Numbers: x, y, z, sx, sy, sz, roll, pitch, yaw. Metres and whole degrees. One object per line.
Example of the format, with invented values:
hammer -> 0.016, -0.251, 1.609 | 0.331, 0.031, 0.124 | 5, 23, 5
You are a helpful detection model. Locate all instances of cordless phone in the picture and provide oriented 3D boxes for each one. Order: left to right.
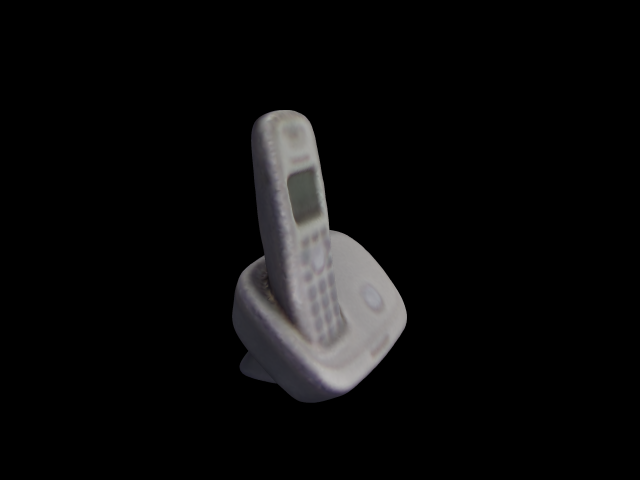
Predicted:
cordless phone -> 0.004, 0.001, 0.400 | 0.094, 0.185, 0.148 | 8, 19, 25
